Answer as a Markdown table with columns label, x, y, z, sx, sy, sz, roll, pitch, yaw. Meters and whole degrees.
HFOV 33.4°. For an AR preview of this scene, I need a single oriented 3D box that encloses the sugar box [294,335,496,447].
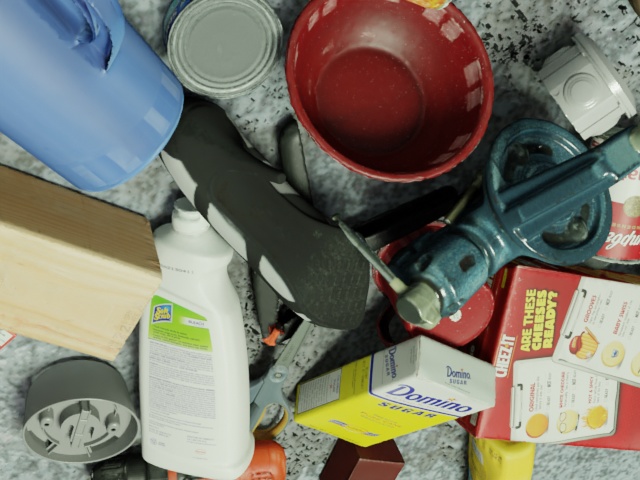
| label | x | y | z | sx | sy | sz | roll | pitch | yaw |
| --- | --- | --- | --- | --- | --- | --- | --- | --- | --- |
| sugar box | 0.065 | 0.141 | 0.969 | 0.093 | 0.048 | 0.177 | 24 | 149 | -29 |

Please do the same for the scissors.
| label | x | y | z | sx | sy | sz | roll | pitch | yaw |
| --- | --- | --- | --- | --- | --- | --- | --- | --- | --- |
| scissors | -0.058 | 0.123 | 0.963 | 0.096 | 0.016 | 0.202 | 1 | 136 | -10 |

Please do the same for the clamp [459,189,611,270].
| label | x | y | z | sx | sy | sz | roll | pitch | yaw |
| --- | --- | --- | --- | --- | --- | --- | --- | --- | --- |
| clamp | 0.194 | -0.017 | 0.953 | 0.171 | 0.039 | 0.120 | -11 | 108 | -7 |

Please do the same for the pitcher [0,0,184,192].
| label | x | y | z | sx | sy | sz | roll | pitch | yaw |
| --- | --- | --- | --- | --- | --- | --- | --- | --- | --- |
| pitcher | -0.194 | -0.139 | 0.685 | 0.145 | 0.149 | 0.242 | -38 | 130 | 9 |

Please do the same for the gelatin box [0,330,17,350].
| label | x | y | z | sx | sy | sz | roll | pitch | yaw |
| --- | --- | --- | --- | --- | --- | --- | --- | --- | --- |
| gelatin box | -0.303 | 0.076 | 0.869 | 0.089 | 0.030 | 0.073 | -40 | 125 | 11 |

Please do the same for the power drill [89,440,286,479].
| label | x | y | z | sx | sy | sz | roll | pitch | yaw |
| --- | --- | --- | --- | --- | --- | --- | --- | --- | --- |
| power drill | -0.123 | 0.273 | 1.043 | 0.184 | 0.057 | 0.188 | -3 | 127 | -3 |

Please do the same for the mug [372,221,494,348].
| label | x | y | z | sx | sy | sz | roll | pitch | yaw |
| --- | --- | --- | --- | --- | --- | --- | --- | --- | --- |
| mug | 0.095 | 0.051 | 0.945 | 0.093 | 0.081 | 0.117 | 34 | 109 | -33 |

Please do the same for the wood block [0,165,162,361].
| label | x | y | z | sx | sy | sz | roll | pitch | yaw |
| --- | --- | --- | --- | --- | --- | --- | --- | --- | --- |
| wood block | -0.235 | 0.006 | 0.803 | 0.205 | 0.091 | 0.090 | 21 | 115 | -28 |

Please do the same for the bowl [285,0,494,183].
| label | x | y | z | sx | sy | sz | roll | pitch | yaw |
| --- | --- | --- | --- | --- | --- | --- | --- | --- | --- |
| bowl | 0.046 | -0.114 | 0.800 | 0.162 | 0.162 | 0.055 | -4 | 168 | -16 |

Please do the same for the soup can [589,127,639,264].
| label | x | y | z | sx | sy | sz | roll | pitch | yaw |
| --- | --- | --- | --- | --- | --- | --- | --- | --- | --- |
| soup can | 0.254 | -0.039 | 0.904 | 0.068 | 0.068 | 0.102 | 2 | 110 | -19 |

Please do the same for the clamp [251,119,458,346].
| label | x | y | z | sx | sy | sz | roll | pitch | yaw |
| --- | --- | --- | --- | --- | --- | --- | --- | --- | --- |
| clamp | -0.006 | 0.001 | 0.906 | 0.164 | 0.036 | 0.210 | 28 | 116 | -22 |

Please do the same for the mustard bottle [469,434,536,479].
| label | x | y | z | sx | sy | sz | roll | pitch | yaw |
| --- | --- | --- | --- | --- | --- | --- | --- | --- | --- |
| mustard bottle | 0.184 | 0.253 | 1.106 | 0.058 | 0.096 | 0.192 | -11 | 126 | -10 |

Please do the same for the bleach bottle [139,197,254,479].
| label | x | y | z | sx | sy | sz | roll | pitch | yaw |
| --- | --- | --- | --- | --- | --- | --- | --- | --- | --- |
| bleach bottle | -0.102 | 0.083 | 0.901 | 0.102 | 0.068 | 0.251 | 9 | 119 | 8 |

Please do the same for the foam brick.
| label | x | y | z | sx | sy | sz | roll | pitch | yaw |
| --- | --- | --- | --- | --- | --- | --- | --- | --- | --- |
| foam brick | 0.041 | 0.232 | 1.074 | 0.052 | 0.051 | 0.078 | 12 | 119 | -24 |

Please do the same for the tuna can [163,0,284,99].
| label | x | y | z | sx | sy | sz | roll | pitch | yaw |
| --- | --- | --- | --- | --- | --- | --- | --- | --- | --- |
| tuna can | -0.072 | -0.149 | 0.782 | 0.086 | 0.034 | 0.086 | -8 | 126 | -12 |

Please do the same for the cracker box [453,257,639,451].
| label | x | y | z | sx | sy | sz | roll | pitch | yaw |
| --- | --- | --- | --- | --- | --- | --- | --- | --- | --- |
| cracker box | 0.241 | 0.107 | 1.011 | 0.213 | 0.072 | 0.164 | 9 | 98 | -22 |
